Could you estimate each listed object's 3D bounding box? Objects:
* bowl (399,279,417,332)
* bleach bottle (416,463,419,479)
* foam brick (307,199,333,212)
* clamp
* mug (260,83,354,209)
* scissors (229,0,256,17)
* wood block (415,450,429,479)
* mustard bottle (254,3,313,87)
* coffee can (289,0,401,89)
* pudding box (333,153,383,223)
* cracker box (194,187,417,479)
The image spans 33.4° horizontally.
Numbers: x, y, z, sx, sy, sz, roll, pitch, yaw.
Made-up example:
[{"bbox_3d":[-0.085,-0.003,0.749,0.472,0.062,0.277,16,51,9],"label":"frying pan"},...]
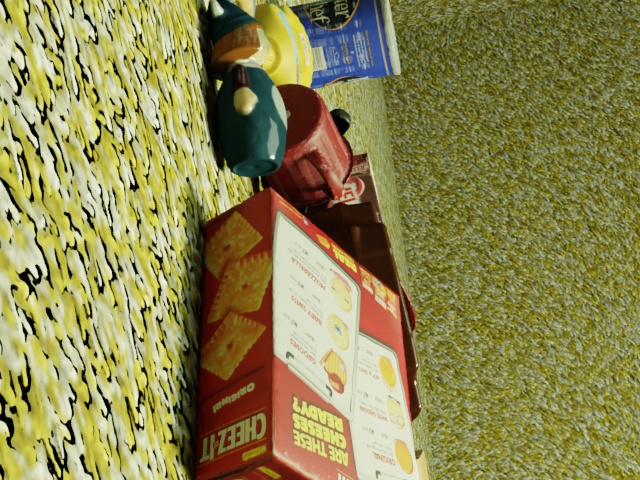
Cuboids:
[{"bbox_3d":[0.042,0.057,1.252,0.162,0.055,0.162,50,-16,20],"label":"bowl"},{"bbox_3d":[0.043,0.224,0.961,0.068,0.102,0.251,37,-10,14],"label":"bleach bottle"},{"bbox_3d":[-0.007,0.001,1.120,0.051,0.053,0.078,-74,152,-73],"label":"foam brick"},{"bbox_3d":[-0.006,-0.089,1.105,0.120,0.039,0.171,-56,-168,11],"label":"clamp"},{"bbox_3d":[-0.017,-0.081,0.971,0.117,0.093,0.081,52,-5,34],"label":"mug"},{"bbox_3d":[-0.054,-0.236,0.973,0.201,0.016,0.096,-36,129,-60],"label":"scissors"},{"bbox_3d":[0.099,0.372,1.316,0.090,0.090,0.206,19,62,-80],"label":"wood block"},{"bbox_3d":[-0.046,-0.178,1.026,0.191,0.058,0.096,-62,142,-78],"label":"mustard bottle"},{"bbox_3d":[0.017,-0.233,1.255,0.102,0.140,0.103,-9,90,-82],"label":"coffee can"},{"bbox_3d":[0.024,-0.051,1.277,0.113,0.090,0.039,70,12,-56],"label":"pudding box"},{"bbox_3d":[-0.009,0.095,0.735,0.164,0.072,0.213,40,34,-38],"label":"cracker box"}]
